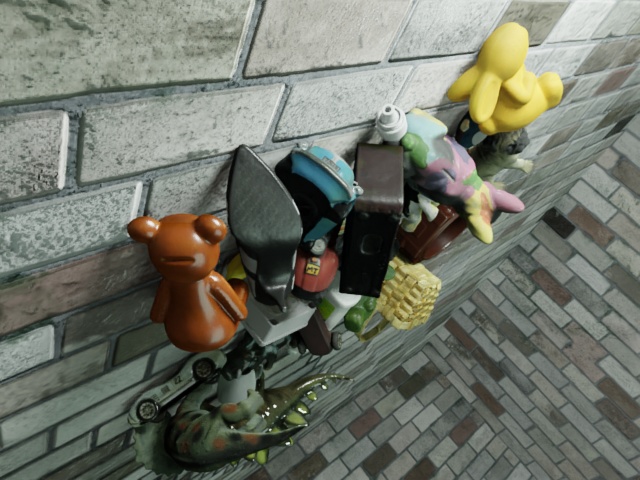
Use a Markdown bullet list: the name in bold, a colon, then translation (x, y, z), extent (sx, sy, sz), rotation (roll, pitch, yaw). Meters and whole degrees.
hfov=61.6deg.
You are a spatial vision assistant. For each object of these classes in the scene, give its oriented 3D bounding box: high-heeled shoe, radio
- **high-heeled shoe**: translation (-0.077, -0.016, 0.701), extent (0.086, 0.145, 0.248), rotation (-13, 114, -12)
- **radio**: translation (0.075, -0.022, 0.820), extent (0.073, 0.131, 0.229), rotation (5, 138, 1)

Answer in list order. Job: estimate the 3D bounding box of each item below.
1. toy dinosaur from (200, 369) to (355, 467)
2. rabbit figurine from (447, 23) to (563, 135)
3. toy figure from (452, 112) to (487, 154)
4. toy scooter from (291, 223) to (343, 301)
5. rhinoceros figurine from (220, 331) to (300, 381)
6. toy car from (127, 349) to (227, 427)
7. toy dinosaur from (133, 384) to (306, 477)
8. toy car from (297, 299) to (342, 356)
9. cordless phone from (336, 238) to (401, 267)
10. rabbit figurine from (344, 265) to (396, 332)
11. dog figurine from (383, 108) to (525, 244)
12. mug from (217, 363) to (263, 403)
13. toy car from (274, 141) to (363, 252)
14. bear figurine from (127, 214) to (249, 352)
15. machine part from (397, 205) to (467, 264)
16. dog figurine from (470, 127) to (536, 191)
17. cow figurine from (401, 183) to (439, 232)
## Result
- **toy dinosaur**: translation (-0.133, 0.409, 1.278), extent (0.471, 0.199, 0.105), rotation (-29, 159, -25)
- **rabbit figurine**: translation (0.284, -0.258, 0.852), extent (0.162, 0.122, 0.173), rotation (-32, 145, 0)
- **toy figure**: translation (0.266, -0.187, 1.001), extent (0.064, 0.058, 0.154), rotation (20, 127, -22)
- **toy scooter**: translation (-0.002, -0.002, 0.817), extent (0.184, 0.075, 0.135), rotation (-79, -174, -61)
- **rhinoceros figurine**: translation (-0.120, 0.219, 1.097), extent (0.190, 0.073, 0.112), rotation (-34, 159, -21)
- **toy car**: translation (-0.259, 0.267, 0.977), extent (0.202, 0.056, 0.073), rotation (-35, 165, -13)
- **toy dinosaur**: translation (-0.209, 0.356, 0.969), extent (0.192, 0.131, 0.405), rotation (-45, -163, -34)
- **toy car**: translation (-0.021, 0.154, 1.055), extent (0.089, 0.053, 0.201), rotation (-9, 127, 18)
- **cordless phone**: translation (0.053, 0.027, 1.035), extent (0.184, 0.088, 0.146), rotation (-29, -176, 21)
- **rabbit figurine**: translation (0.090, 0.092, 1.164), extent (0.159, 0.121, 0.170), rotation (-28, 140, -29)
- **dog figurine**: translation (0.214, -0.096, 0.861), extent (0.108, 0.219, 0.191), rotation (-49, 159, 9)
- **mug**: translation (-0.168, 0.298, 1.163), extent (0.109, 0.081, 0.107), rotation (-21, 143, -31)
- **toy car**: translation (-0.004, -0.064, 0.708), extent (0.103, 0.109, 0.161), rotation (-48, 176, -38)
- **bear figurine**: translation (-0.156, 0.037, 0.656), extent (0.120, 0.132, 0.195), rotation (-6, 120, -1)
- **machine part**: translation (0.282, -0.044, 1.268), extent (0.201, 0.087, 0.201), rotation (-18, 149, -49)
- **dog figurine**: translation (0.333, -0.174, 1.073), extent (0.172, 0.121, 0.190), rotation (-38, 156, 20)
- **cow figurine**: translation (0.190, -0.088, 1.026), extent (0.167, 0.098, 0.068), rotation (-51, -167, 36)
